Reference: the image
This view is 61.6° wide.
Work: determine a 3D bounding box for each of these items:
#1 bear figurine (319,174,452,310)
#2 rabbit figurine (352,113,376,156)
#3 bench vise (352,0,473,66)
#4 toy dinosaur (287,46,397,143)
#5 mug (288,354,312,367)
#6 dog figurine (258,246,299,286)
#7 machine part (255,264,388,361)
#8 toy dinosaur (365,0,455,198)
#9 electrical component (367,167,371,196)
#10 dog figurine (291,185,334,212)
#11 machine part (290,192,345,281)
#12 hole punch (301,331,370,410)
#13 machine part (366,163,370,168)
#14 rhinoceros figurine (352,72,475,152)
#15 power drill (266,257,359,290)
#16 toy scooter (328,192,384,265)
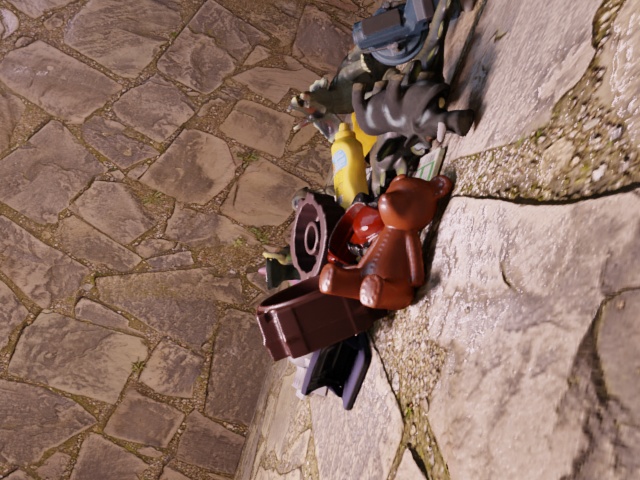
[{"bbox_3d":[0.096,-0.006,0.734,0.120,0.132,0.195,16,93,47],"label":"bear figurine"},{"bbox_3d":[0.146,-0.263,1.148,0.173,0.122,0.162,-43,15,37],"label":"rabbit figurine"},{"bbox_3d":[0.182,-0.407,1.024,0.129,0.224,0.240,67,-163,5],"label":"bench vise"},{"bbox_3d":[0.077,-0.351,1.161,0.192,0.131,0.405,-16,30,43],"label":"toy dinosaur"},{"bbox_3d":[-0.016,0.251,1.274,0.110,0.081,0.107,21,90,60],"label":"mug"},{"bbox_3d":[-0.051,0.103,1.351,0.108,0.219,0.191,109,177,-48],"label":"dog figurine"},{"bbox_3d":[-0.002,0.112,0.886,0.201,0.201,0.087,-145,34,-84],"label":"machine part"},{"bbox_3d":[0.159,-0.234,0.918,0.199,0.105,0.470,-85,7,-70],"label":"toy dinosaur"},{"bbox_3d":[0.122,-0.102,1.130,0.115,0.058,0.134,-172,101,-83],"label":"electrical component"},{"bbox_3d":[0.034,-0.121,1.374,0.121,0.191,0.172,115,173,-51],"label":"dog figurine"},{"bbox_3d":[-0.002,-0.003,1.036,0.179,0.056,0.179,-178,90,-67],"label":"machine part"},{"bbox_3d":[0.026,0.209,0.915,0.116,0.092,0.142,-78,4,-77],"label":"hole punch"},{"bbox_3d":[0.110,-0.203,1.314,0.243,0.079,0.079,-17,-54,-80],"label":"machine part"},{"bbox_3d":[0.126,-0.182,0.767,0.073,0.191,0.112,-17,-68,-43],"label":"rhinoceros figurine"},{"bbox_3d":[-0.015,0.067,1.196,0.232,0.207,0.086,56,-154,-87],"label":"power drill"},{"bbox_3d":[0.068,-0.010,0.888,0.135,0.075,0.184,-55,19,-3],"label":"toy scooter"}]
